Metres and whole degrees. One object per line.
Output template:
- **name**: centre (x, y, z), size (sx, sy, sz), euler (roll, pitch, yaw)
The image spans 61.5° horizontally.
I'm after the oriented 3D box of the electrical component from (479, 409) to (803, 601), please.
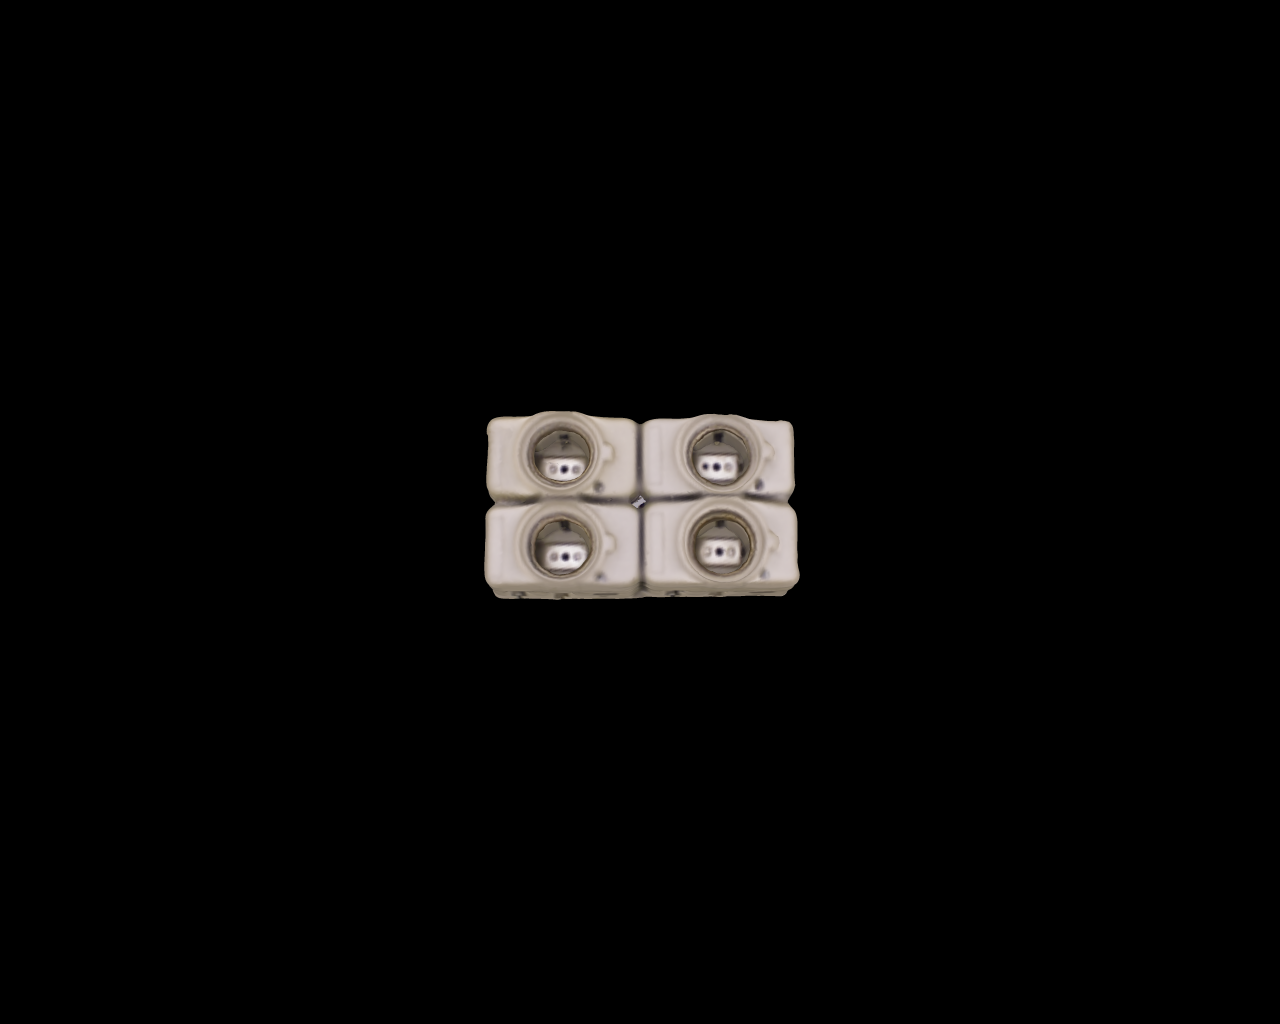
- **electrical component**: centre (0.001, -0.003, 0.650), size (0.186, 0.105, 0.060), euler (0, -13, 0)
